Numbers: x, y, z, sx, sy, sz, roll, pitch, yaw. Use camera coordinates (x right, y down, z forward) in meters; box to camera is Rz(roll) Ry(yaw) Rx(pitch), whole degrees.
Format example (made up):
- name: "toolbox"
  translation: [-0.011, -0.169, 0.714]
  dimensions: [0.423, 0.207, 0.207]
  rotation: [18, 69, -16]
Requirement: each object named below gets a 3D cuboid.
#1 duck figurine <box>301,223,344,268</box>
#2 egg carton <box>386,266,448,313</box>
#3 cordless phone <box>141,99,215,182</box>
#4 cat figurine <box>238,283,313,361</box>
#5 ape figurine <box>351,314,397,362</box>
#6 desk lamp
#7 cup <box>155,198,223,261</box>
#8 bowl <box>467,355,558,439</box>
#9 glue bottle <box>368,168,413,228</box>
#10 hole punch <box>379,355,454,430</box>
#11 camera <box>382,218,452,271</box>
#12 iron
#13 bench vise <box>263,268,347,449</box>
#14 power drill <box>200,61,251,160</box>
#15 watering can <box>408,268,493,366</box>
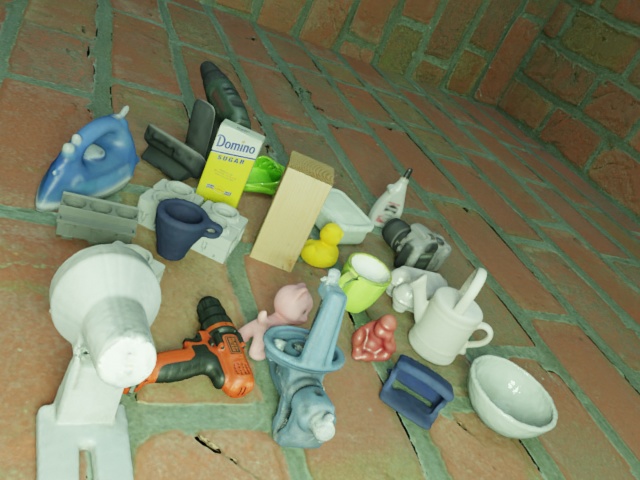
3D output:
- name: "duck figurine"
  translation: [0.011, 0.004, 1.197]
  dimensions: [0.077, 0.086, 0.105]
  rotation: [40, 31, 24]
- name: "egg carton"
  translation: [0.212, 0.113, 1.201]
  dimensions: [0.151, 0.069, 0.107]
  rotation: [13, 31, -24]
- name: "cordless phone"
  translation: [-0.297, -0.233, 1.233]
  dimensions: [0.147, 0.185, 0.094]
  rotation: [30, 28, 8]
- name: "cat figurine"
  translation: [-0.061, 0.117, 0.914]
  dimensions: [0.067, 0.117, 0.128]
  rotation: [40, 31, 24]
- name: "ape figurine"
  translation: [0.102, 0.166, 0.995]
  dimensions: [0.077, 0.092, 0.076]
  rotation: [33, 29, 12]
- name: "desk lamp"
  translation: [-0.237, 0.139, 0.629]
  dimensions: [0.118, 0.213, 0.202]
  rotation: [7, 33, -31]
- name: "cup"
  translation: [-0.236, -0.008, 1.002]
  dimensions: [0.118, 0.095, 0.091]
  rotation: [18, 29, -15]
- name: "bowl"
  translation: [0.320, 0.285, 0.997]
  dimensions: [0.168, 0.074, 0.167]
  rotation: [20, 29, -11]
- name: "glue bottle"
  translation: [0.187, -0.107, 1.440]
  dimensions: [0.078, 0.173, 0.037]
  rotation: [13, 31, -24]
- name: "hole punch"
  translation: [0.163, 0.232, 0.937]
  dimensions: [0.108, 0.091, 0.101]
  rotation: [32, 29, 10]
- name: "camera"
  translation: [0.224, 0.002, 1.364]
  dimensions: [0.144, 0.101, 0.136]
  rotation: [-1, 39, -41]
- name: "iron"
  translation: [-0.423, -0.158, 1.048]
  dimensions: [0.118, 0.141, 0.258]
  rotation: [26, 28, -1]
- name: "bench vise"
  translation: [0.002, 0.162, 0.783]
  dimensions: [0.122, 0.219, 0.206]
  rotation: [1, 37, -39]
- name: "power drill"
  translation: [-0.245, -0.273, 1.319]
  dimensions: [0.076, 0.208, 0.229]
  rotation: [-3, 40, -42]
- name: "watering can"
  translation: [0.245, 0.129, 1.069]
  dimensions: [0.173, 0.194, 0.101]
  rotation: [21, 28, -9]
